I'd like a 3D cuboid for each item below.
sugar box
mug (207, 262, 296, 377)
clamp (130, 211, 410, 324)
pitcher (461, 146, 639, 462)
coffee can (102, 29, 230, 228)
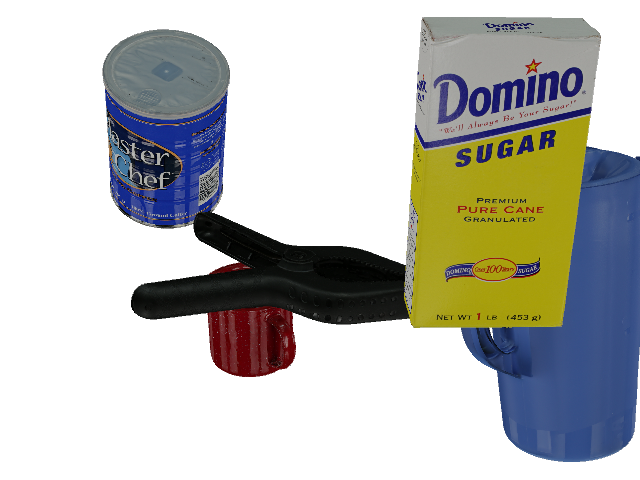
[{"bbox_3d":[0.099,-0.036,0.606,0.093,0.176,0.048,-1,27,-3],"label":"sugar box"},{"bbox_3d":[-0.060,0.082,1.024,0.093,0.081,0.117,-20,34,-33],"label":"mug"},{"bbox_3d":[-0.022,0.023,0.798,0.210,0.036,0.164,5,24,2],"label":"clamp"},{"bbox_3d":[0.187,0.052,0.855,0.149,0.243,0.145,-2,18,12],"label":"pitcher"},{"bbox_3d":[-0.132,-0.094,0.915,0.102,0.103,0.140,0,-39,-8],"label":"coffee can"}]
